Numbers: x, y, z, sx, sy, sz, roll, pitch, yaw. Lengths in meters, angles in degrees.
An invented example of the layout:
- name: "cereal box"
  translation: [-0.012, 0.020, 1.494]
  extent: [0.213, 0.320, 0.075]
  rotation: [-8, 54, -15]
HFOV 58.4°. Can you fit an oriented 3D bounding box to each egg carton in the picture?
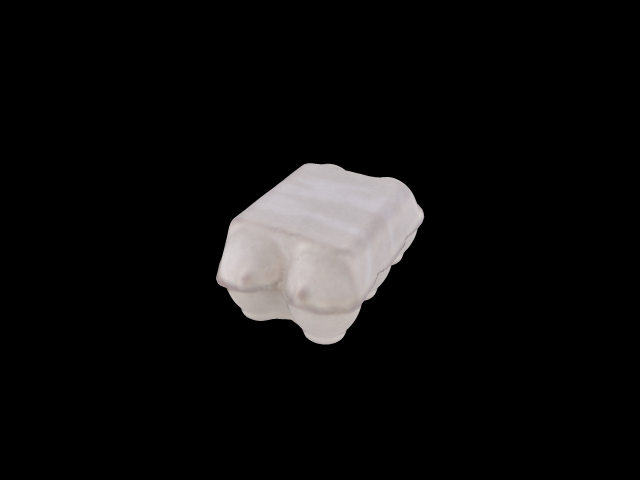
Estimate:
- name: "egg carton"
  translation: [0.004, 0.001, 0.400]
  extent: [0.107, 0.069, 0.150]
  rotation: [16, 37, 23]
